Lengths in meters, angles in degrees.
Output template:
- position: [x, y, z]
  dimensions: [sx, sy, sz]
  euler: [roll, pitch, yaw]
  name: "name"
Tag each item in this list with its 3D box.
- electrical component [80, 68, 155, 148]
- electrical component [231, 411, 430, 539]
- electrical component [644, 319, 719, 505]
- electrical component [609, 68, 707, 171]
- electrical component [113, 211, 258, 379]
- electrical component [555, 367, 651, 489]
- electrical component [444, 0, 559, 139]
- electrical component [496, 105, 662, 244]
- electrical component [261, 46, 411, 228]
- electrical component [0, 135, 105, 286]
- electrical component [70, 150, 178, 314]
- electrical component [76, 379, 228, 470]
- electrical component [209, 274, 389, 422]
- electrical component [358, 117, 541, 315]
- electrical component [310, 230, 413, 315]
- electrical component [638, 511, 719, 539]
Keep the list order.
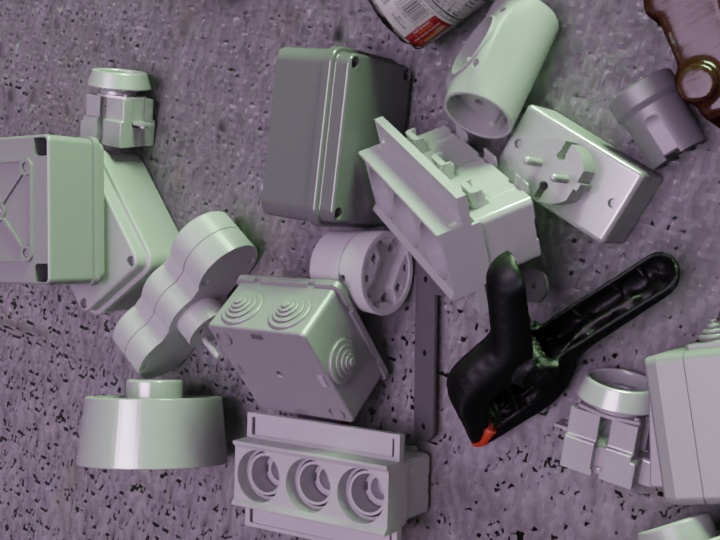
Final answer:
- position: [-0.187, -0.126, 0.834]
  dimensions: [0.066, 0.048, 0.055]
  euler: [14, 106, 31]
  name: "electrical component"
- position: [-0.019, 0.139, 0.723]
  dimensions: [0.121, 0.063, 0.078]
  euler: [3, 93, 32]
  name: "electrical component"
- position: [0.191, 0.076, 0.589]
  dimensions: [0.061, 0.062, 0.096]
  euler: [-10, 86, 32]
  name: "electrical component"
- position: [0.170, -0.085, 0.612]
  dimensions: [0.040, 0.040, 0.046]
  euler: [-33, 80, 29]
  name: "electrical component"
- position: [-0.120, 0.032, 0.790]
  dimensions: [0.073, 0.052, 0.138]
  euler: [48, 115, 22]
  name: "electrical component"
- position: [0.148, 0.090, 0.627]
  dimensions: [0.066, 0.048, 0.055]
  euler: [15, 107, 31]
  name: "electrical component"
- position: [0.078, -0.118, 0.657]
  dimensions: [0.077, 0.044, 0.079]
  euler: [-63, 14, -21]
  name: "electrical component"
- position: [0.118, -0.056, 0.623]
  dimensions: [0.083, 0.076, 0.047]
  euler: [37, 110, 26]
  name: "electrical component"
- position: [-0.014, -0.086, 0.705]
  dimensions: [0.057, 0.078, 0.113]
  euler: [11, 97, 35]
  name: "electrical component"
- position: [-0.246, -0.043, 0.796]
  dimensions: [0.109, 0.056, 0.108]
  euler: [1, 92, 32]
  name: "electrical component"
- position: [-0.194, -0.030, 0.832]
  dimensions: [0.078, 0.057, 0.113]
  euler: [-38, 72, 27]
  name: "electrical component"
- position: [-0.150, 0.110, 0.782]
  dimensions: [0.108, 0.108, 0.060]
  euler: [-3, 84, 32]
  name: "electrical component"
- position: [-0.042, 0.053, 0.714]
  dimensions: [0.100, 0.048, 0.099]
  euler: [3, 134, 37]
  name: "electrical component"
- position: [0.053, -0.040, 0.641]
  dimensions: [0.121, 0.063, 0.078]
  euler: [-127, 18, -55]
  name: "electrical component"
- position: [0.000, 0.000, 0.712]
  dimensions: [0.047, 0.055, 0.055]
  euler: [7, 95, 39]
  name: "electrical component"
- position: [0.179, 0.164, 0.576]
  dimensions: [0.108, 0.108, 0.060]
  euler: [-27, 71, 30]
  name: "electrical component"
